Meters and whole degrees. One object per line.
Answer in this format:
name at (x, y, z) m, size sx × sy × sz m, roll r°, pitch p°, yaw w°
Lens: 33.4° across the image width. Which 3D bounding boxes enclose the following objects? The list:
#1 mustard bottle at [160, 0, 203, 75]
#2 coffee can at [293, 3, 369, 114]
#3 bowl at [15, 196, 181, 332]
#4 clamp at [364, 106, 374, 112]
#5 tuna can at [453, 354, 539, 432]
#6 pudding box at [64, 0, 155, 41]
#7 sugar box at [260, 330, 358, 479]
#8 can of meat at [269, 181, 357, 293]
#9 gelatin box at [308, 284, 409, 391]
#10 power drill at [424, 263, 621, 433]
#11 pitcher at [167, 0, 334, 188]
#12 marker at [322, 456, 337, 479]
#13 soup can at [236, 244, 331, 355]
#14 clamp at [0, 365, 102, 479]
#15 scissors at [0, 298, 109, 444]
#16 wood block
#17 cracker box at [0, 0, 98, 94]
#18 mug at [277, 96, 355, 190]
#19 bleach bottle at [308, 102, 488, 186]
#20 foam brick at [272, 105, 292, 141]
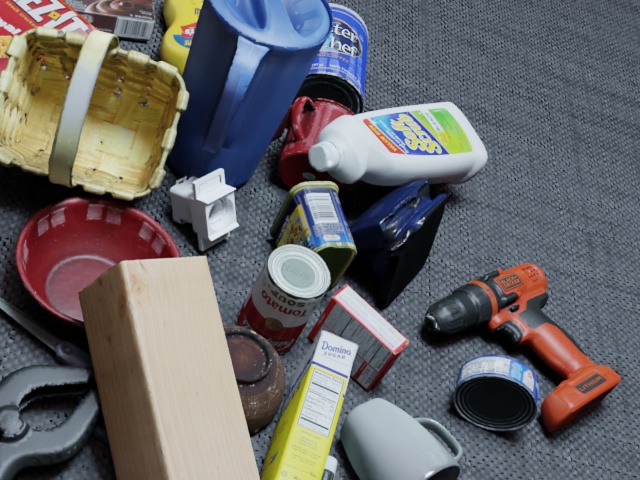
mustard bottle at (-0.147, -0.236, 1.305) m, size 0.096 × 0.058 × 0.191 m, roll 14°, pitch 47°, yaw -19°
coffee can at (0.007, -0.211, 1.325) m, size 0.102 × 0.103 × 0.140 m, roll 16°, pitch 46°, yaw -12°
bowl at (-0.217, 0.035, 1.036) m, size 0.162 × 0.055 × 0.162 m, roll 13°, pitch 47°, yaw -15°
clamp at (0.115, -0.121, 1.344) m, size 0.171 × 0.039 × 0.120 m, roll 1°, pitch 57°, yaw -30°
tuna can at (0.182, 0.157, 1.100) m, size 0.086 × 0.086 × 0.033 m, roll 25°, pitch 44°, yaw -4°
pudding box at (-0.263, -0.292, 1.311) m, size 0.113 × 0.039 × 0.090 m, roll 6°, pitch 49°, yaw -21°
sugar box at (-0.016, 0.178, 0.983) m, size 0.048 × 0.093 × 0.176 m, roll 23°, pitch 45°, yaw -7°
can of meat at (-0.007, 0.001, 1.135) m, size 0.057 × 0.102 × 0.084 m, roll -1°, pitch 55°, yaw -25°
gelatin box at (0.039, 0.101, 1.089) m, size 0.089 × 0.073 × 0.030 m, roll 41°, pitch 46°, yaw 12°
power drill at (0.225, 0.116, 1.176) m, size 0.184 × 0.057 × 0.188 m, roll -19°, pitch 62°, yaw -36°
pitcher at (-0.090, -0.160, 1.135) m, size 0.149 × 0.243 × 0.145 m, roll -17°, pitch 61°, yaw -35°
marker at (-0.003, 0.252, 0.975) m, size 0.020 × 0.020 × 0.121 m, roll 21°, pitch 46°, yaw -8°
soup can at (-0.037, 0.060, 1.068) m, size 0.068 × 0.102 × 0.068 m, roll 14°, pitch 47°, yaw -15°
clamp at (-0.264, 0.172, 0.902) m, size 0.209 × 0.036 × 0.165 m, roll -18°, pitch 63°, yaw -28°
scissors at (-0.234, 0.121, 0.981) m, size 0.201 × 0.016 × 0.096 m, roll 24°, pitch 46°, yaw -4°
wood block at (-0.133, 0.127, 0.924) m, size 0.090 × 0.090 × 0.206 m, roll -3°, pitch 71°, yaw -40°
cracker box at (-0.373, -0.218, 1.172) m, size 0.164 × 0.072 × 0.213 m, roll 41°, pitch 46°, yaw 11°
mug at (-0.006, -0.111, 1.230) m, size 0.093 × 0.117 × 0.081 m, roll -2°, pitch 47°, yaw 21°
bleach bottle at (0.083, -0.100, 1.208) m, size 0.250 × 0.068 × 0.102 m, roll -14°, pitch 69°, yaw -48°
foam brick at (-0.081, -0.157, 1.271) m, size 0.078 × 0.051 × 0.052 m, roll 43°, pitch 47°, yaw 13°
